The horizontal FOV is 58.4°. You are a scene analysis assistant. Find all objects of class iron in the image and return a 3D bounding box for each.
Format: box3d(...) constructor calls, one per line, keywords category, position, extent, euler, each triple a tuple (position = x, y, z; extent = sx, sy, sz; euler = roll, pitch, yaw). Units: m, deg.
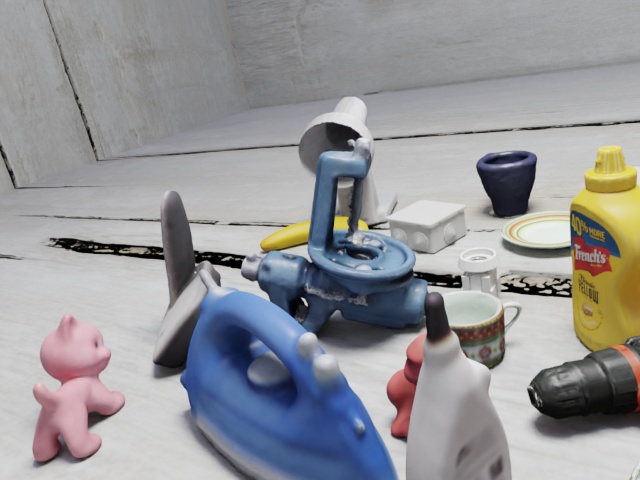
box3d(category="iron", position=(-0.031, 0.111, 0.478), extent=(0.119, 0.141, 0.257), euler=(-25, 24, -33))

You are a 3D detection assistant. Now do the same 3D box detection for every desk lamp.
box3d(category="desk lamp", position=(0.053, -0.130, 0.986), extent=(0.117, 0.214, 0.203), euler=(-4, 21, 19))

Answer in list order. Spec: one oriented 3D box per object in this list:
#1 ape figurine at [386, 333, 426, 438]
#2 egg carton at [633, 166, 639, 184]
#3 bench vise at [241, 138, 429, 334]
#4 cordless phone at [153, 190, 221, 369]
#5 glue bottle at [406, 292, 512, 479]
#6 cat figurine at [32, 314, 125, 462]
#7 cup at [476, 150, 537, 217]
box3d(category="ape figurine", position=(0.091, 0.117, 0.467), extent=(0.076, 0.092, 0.077), euler=(-16, 20, -13))
box3d(category="egg carton", position=(0.444, -0.052, 0.770), extent=(0.107, 0.069, 0.149), euler=(-21, 22, -25))
box3d(category="bench vise", position=(0.007, 0.006, 0.628), extent=(0.207, 0.220, 0.121), euler=(-12, 20, -1))
box3d(category="cordless phone", position=(-0.169, 0.042, 0.678), extent=(0.094, 0.185, 0.147), euler=(-14, 20, -6))
box3d(category="glue bottle", position=(0.084, 0.111, 0.367), extent=(0.078, 0.173, 0.037), euler=(-24, 24, -32))
box3d(category="cat figurine", position=(-0.250, 0.134, 0.572), extent=(0.067, 0.118, 0.127), euler=(-10, 20, 3))
box3d(category="cup", position=(0.295, -0.090, 0.919), extent=(0.091, 0.095, 0.117), euler=(-13, 20, -5))
